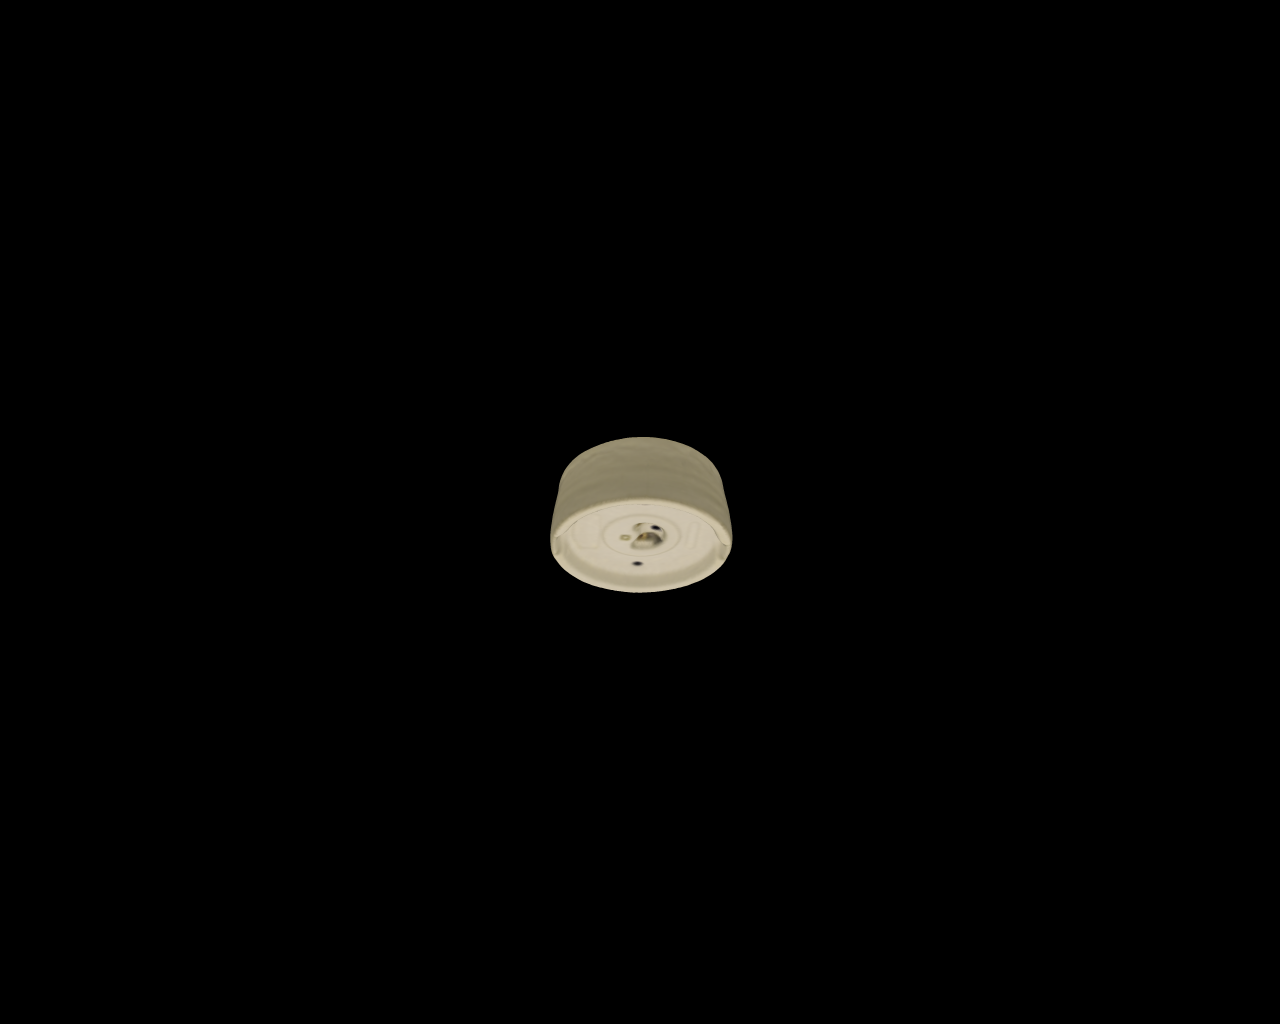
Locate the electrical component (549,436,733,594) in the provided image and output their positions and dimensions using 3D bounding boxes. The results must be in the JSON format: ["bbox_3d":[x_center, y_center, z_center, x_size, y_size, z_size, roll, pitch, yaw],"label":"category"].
[{"bbox_3d":[0.001,-0.003,0.650,0.108,0.060,0.108,0,-33,0],"label":"electrical component"}]
